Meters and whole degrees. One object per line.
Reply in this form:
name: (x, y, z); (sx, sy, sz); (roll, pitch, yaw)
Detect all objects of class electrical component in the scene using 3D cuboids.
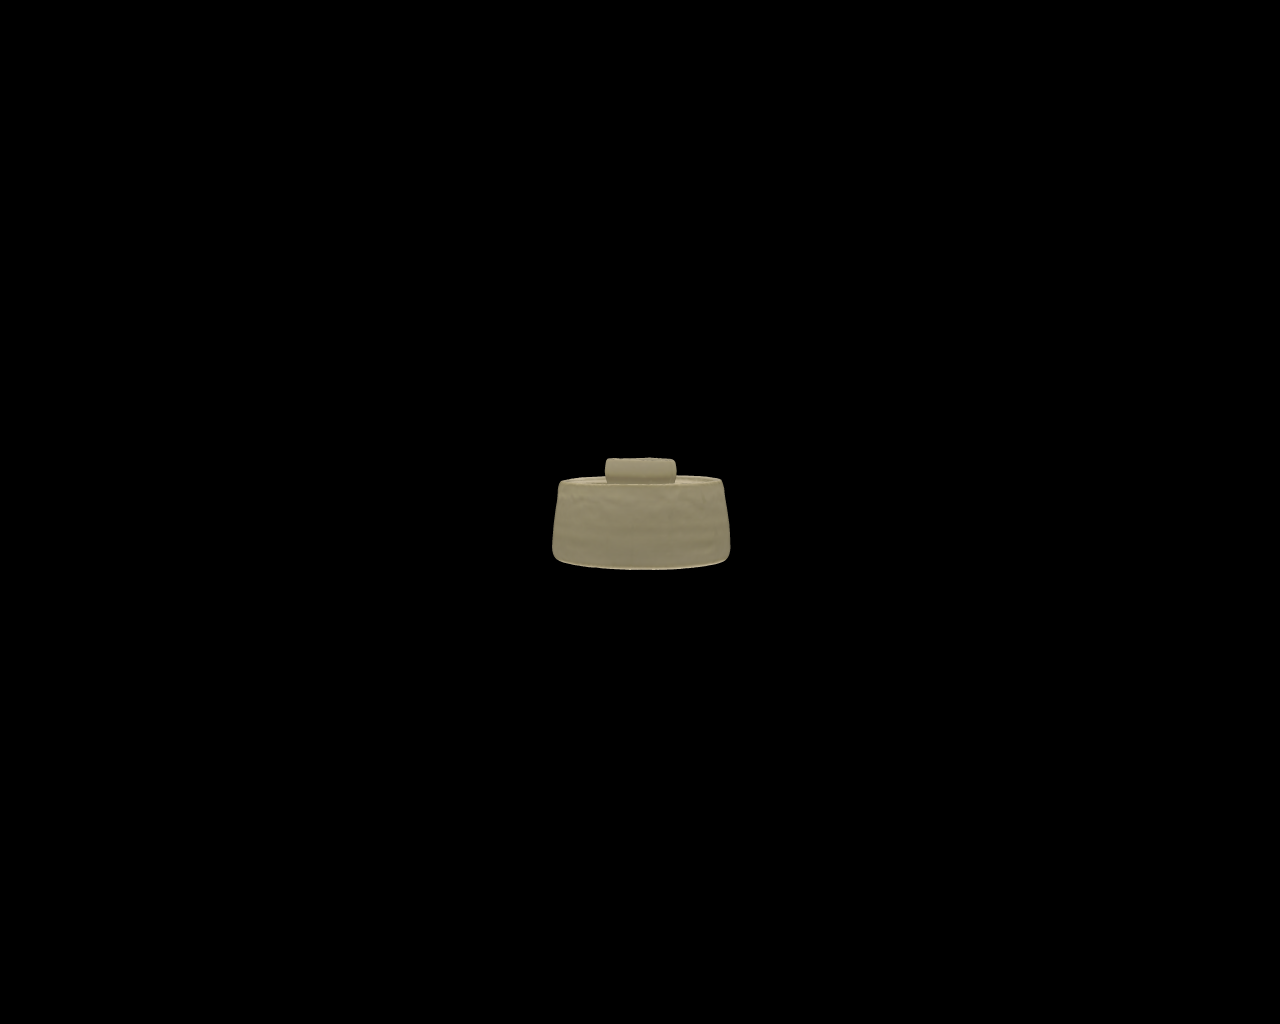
electrical component: (0.001, -0.003, 0.650); (0.108, 0.060, 0.108); (0, 5, 0)
